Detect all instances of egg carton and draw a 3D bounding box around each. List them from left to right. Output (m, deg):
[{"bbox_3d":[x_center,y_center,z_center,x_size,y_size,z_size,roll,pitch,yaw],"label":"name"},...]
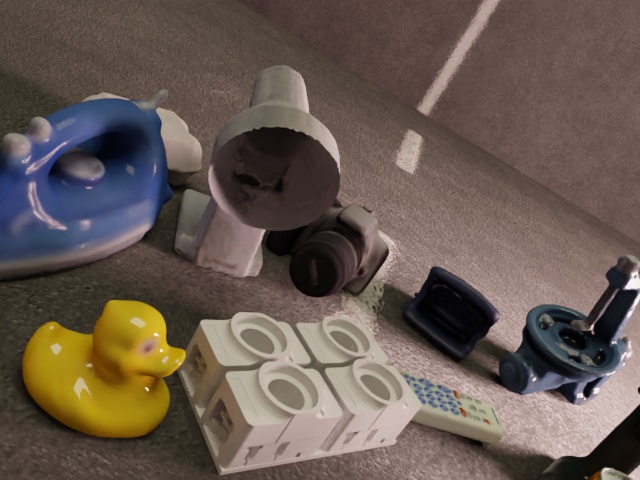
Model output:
[{"bbox_3d":[-0.222,-0.122,0.703,0.151,0.069,0.107,8,33,-42],"label":"egg carton"}]

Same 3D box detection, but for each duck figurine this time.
[{"bbox_3d":[-0.141,0.076,0.389,0.105,0.086,0.077,27,24,-8],"label":"duck figurine"}]

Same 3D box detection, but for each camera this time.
[{"bbox_3d":[0.006,0.002,0.691,0.143,0.100,0.137,34,24,8],"label":"camera"}]

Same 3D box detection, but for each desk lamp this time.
[{"bbox_3d":[-0.071,-0.066,0.594,0.118,0.213,0.203,21,26,-22],"label":"desk lamp"}]

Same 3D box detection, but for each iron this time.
[{"bbox_3d":[-0.219,-0.063,0.501,0.118,0.141,0.259,33,24,4],"label":"iron"}]

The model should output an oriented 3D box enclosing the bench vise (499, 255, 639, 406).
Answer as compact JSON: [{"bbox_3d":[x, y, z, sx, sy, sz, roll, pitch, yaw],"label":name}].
[{"bbox_3d":[0.348,0.110,0.738,0.208,0.219,0.121,-1,39,-50],"label":"bench vise"}]

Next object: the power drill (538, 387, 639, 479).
[{"bbox_3d":[0.312,0.189,0.554,0.230,0.208,0.075,-2,39,-51],"label":"power drill"}]

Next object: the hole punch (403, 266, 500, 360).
[{"bbox_3d":[0.177,0.083,0.748,0.108,0.091,0.101,38,25,16],"label":"hole punch"}]
